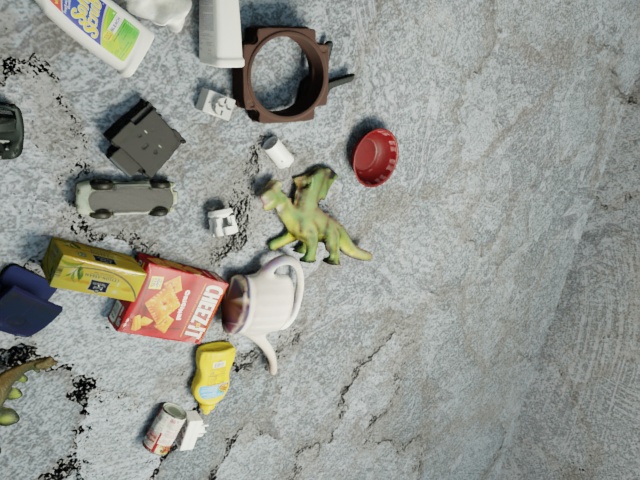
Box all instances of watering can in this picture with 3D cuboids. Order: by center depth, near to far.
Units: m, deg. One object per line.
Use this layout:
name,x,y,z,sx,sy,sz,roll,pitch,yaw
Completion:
watering can,-0.149,0.200,1.308,0.224,0.344,0.105,5,15,-39

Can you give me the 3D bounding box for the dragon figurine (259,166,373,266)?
dragon figurine,0.004,-0.067,1.329,0.410,0.242,0.123,5,8,-41

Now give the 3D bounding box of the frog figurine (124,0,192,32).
frog figurine,-0.297,-0.460,0.930,0.123,0.138,0.158,14,-9,8
